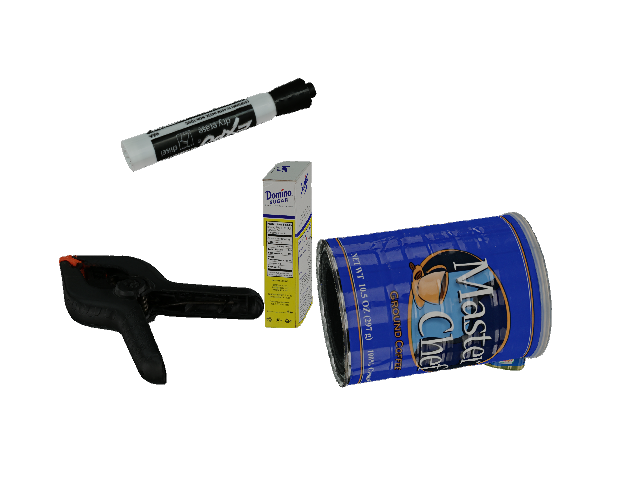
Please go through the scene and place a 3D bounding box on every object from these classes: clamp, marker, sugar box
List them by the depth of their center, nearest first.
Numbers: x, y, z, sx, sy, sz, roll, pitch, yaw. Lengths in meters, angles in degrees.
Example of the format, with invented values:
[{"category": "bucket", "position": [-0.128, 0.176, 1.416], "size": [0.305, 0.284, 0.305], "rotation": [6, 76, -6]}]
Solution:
[{"category": "marker", "position": [-0.058, -0.070, 0.632], "size": [0.121, 0.020, 0.020], "rotation": [-22, 6, -16]}, {"category": "clamp", "position": [-0.131, 0.046, 0.826], "size": [0.120, 0.039, 0.172], "rotation": [-21, 38, -40]}, {"category": "sugar box", "position": [-0.037, 0.004, 1.224], "size": [0.048, 0.176, 0.093], "rotation": [1, 17, 10]}]

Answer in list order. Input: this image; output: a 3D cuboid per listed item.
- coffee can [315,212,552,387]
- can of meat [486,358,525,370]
[{"category": "coffee can", "position": [0.075, 0.040, 0.737], "size": [0.140, 0.103, 0.103], "rotation": [-8, 1, -7]}, {"category": "can of meat", "position": [0.195, 0.088, 1.186], "size": [0.057, 0.084, 0.102], "rotation": [4, 15, -20]}]
